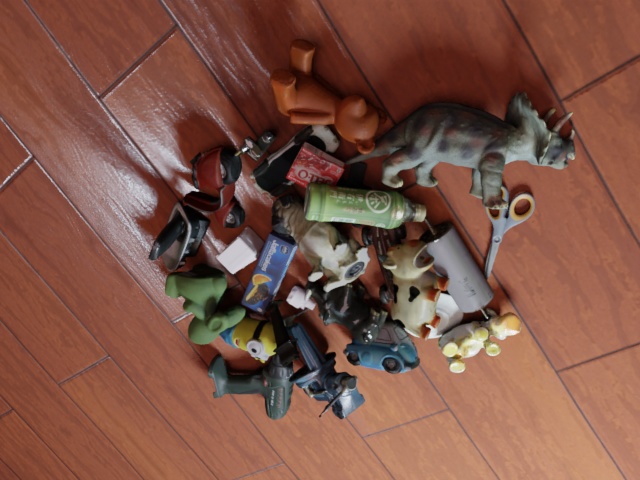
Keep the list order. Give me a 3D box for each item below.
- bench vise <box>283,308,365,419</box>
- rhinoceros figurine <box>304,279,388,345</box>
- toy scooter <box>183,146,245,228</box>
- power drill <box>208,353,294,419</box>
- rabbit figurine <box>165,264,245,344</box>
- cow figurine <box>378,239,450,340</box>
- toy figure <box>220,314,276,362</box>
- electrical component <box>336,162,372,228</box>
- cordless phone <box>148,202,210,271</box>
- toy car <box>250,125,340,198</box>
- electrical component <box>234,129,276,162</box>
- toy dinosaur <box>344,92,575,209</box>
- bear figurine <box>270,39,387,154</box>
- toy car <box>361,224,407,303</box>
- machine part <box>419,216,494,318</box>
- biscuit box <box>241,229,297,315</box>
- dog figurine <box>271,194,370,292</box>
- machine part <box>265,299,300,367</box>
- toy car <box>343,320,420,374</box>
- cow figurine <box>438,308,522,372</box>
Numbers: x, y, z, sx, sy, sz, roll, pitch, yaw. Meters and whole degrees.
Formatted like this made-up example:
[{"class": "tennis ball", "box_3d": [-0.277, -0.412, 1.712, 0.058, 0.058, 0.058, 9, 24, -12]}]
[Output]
[{"class": "bench vise", "box_3d": [-0.009, 0.271, 1.176, 0.129, 0.223, 0.240, -30, 88, -16]}, {"class": "rhinoceros figurine", "box_3d": [0.051, 0.140, 1.130, 0.190, 0.073, 0.112, 37, 103, 23]}, {"class": "toy scooter", "box_3d": [-0.229, -0.110, 1.113, 0.135, 0.075, 0.183, 8, 121, 15]}, {"class": "power drill", "box_3d": [-0.161, 0.326, 1.305, 0.207, 0.086, 0.231, 0, 118, 9]}, {"class": "rabbit figurine", "box_3d": [-0.246, 0.151, 1.192, 0.159, 0.121, 0.170, 7, 105, 26]}, {"class": "cow figurine", "box_3d": [0.174, 0.083, 1.021, 0.127, 0.085, 0.194, 19, 127, 26]}, {"class": "toy figure", "box_3d": [-0.168, 0.210, 1.230, 0.180, 0.089, 0.082, 19, 165, 36]}, {"class": "electrical component", "box_3d": [0.063, -0.090, 1.047, 0.075, 0.048, 0.119, 20, 120, 7]}, {"class": "cordless phone", "box_3d": [-0.319, 0.016, 1.136, 0.089, 0.184, 0.146, 28, 119, -3]}, {"class": "toy car", "box_3d": [-0.052, -0.153, 1.048, 0.202, 0.056, 0.073, -33, 109, 28]}, {"class": "electrical component", "box_3d": [-0.125, -0.182, 1.035, 0.045, 0.102, 0.078, 37, 97, -10]}, {"class": "toy dinosaur", "box_3d": [0.230, -0.170, 0.924, 0.405, 0.131, 0.192, 14, 106, 15]}, {"class": "bear figurine", "box_3d": [0.021, -0.241, 0.935, 0.196, 0.120, 0.131, 24, 154, 10]}, {"class": "toy car", "box_3d": [0.146, 0.047, 1.086, 0.089, 0.053, 0.202, -10, 113, 24]}, {"class": "machine part", "box_3d": [0.263, 0.053, 1.036, 0.079, 0.079, 0.243, -27, 104, 26]}, {"class": "biscuit box", "box_3d": [-0.107, 0.064, 1.165, 0.063, 0.059, 0.202, 27, 119, 3]}, {"class": "dog figurine", "box_3d": [-0.001, -0.006, 1.086, 0.121, 0.172, 0.191, -41, 55, 6]}, {"class": "machine part", "box_3d": [-0.082, 0.197, 1.149, 0.084, 0.039, 0.139, -46, 57, 54]}, {"class": "toy car", "box_3d": [0.135, 0.222, 1.153, 0.162, 0.109, 0.102, 6, 92, 26]}, {"class": "cow figurine", "box_3d": [0.321, 0.191, 1.088, 0.167, 0.098, 0.068, -29, 100, 7]}]
